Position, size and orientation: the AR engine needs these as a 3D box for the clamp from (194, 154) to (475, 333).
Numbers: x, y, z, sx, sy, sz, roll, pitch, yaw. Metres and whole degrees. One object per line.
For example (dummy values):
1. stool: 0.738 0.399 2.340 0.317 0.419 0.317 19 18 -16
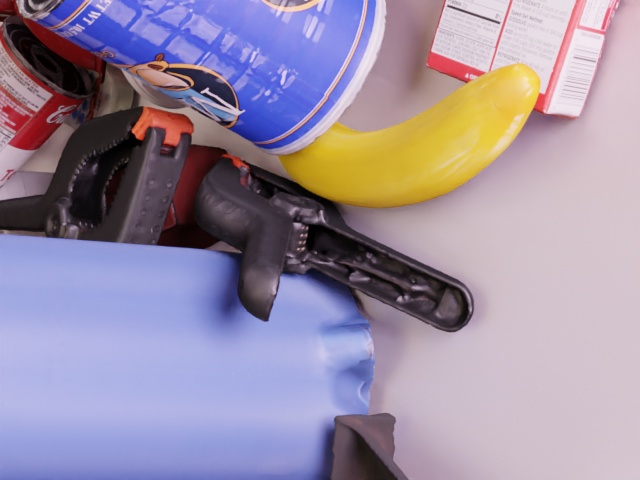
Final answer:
1. clamp: -0.003 0.001 0.527 0.039 0.120 0.172 -66 28 16

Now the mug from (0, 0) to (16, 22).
1. mug: -0.215 -0.194 0.726 0.117 0.093 0.081 -166 75 -66

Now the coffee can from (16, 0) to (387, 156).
1. coffee can: -0.054 -0.115 0.500 0.103 0.140 0.103 -33 43 37

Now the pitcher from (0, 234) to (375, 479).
1. pitcher: -0.107 0.065 0.511 0.145 0.242 0.149 42 112 41

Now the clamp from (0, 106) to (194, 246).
1. clamp: -0.144 -0.010 0.620 0.210 0.036 0.165 -51 53 30

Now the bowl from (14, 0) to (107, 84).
1. bowl: -0.148 -0.176 0.632 0.162 0.055 0.162 -176 90 -80

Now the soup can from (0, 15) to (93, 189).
1. soup can: -0.202 -0.082 0.676 0.102 0.068 0.068 -42 60 18

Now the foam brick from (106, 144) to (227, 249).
1. foam brick: -0.093 -0.020 0.633 0.078 0.051 0.053 -24 71 42

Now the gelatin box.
1. gelatin box: 0.092 -0.106 0.464 0.073 0.030 0.089 31 112 42

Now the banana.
1. banana: 0.027 -0.048 0.506 0.198 0.037 0.069 13 114 54
